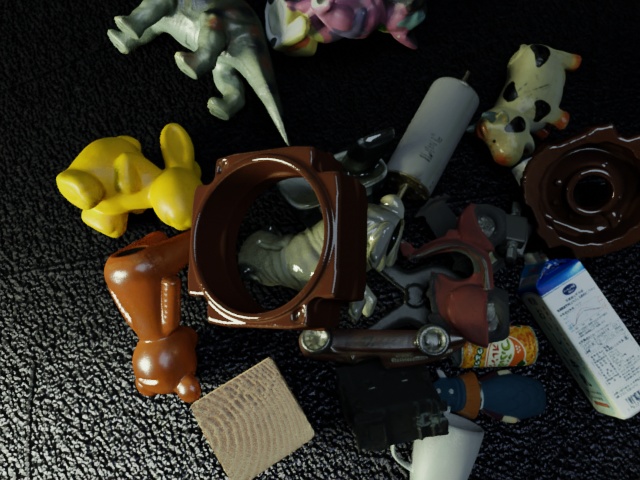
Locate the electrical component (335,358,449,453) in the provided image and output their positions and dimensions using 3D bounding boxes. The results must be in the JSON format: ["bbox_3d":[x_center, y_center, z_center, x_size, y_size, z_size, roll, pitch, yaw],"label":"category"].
[{"bbox_3d":[0.082,0.191,0.667,0.115,0.134,0.058,-9,111,-9],"label":"electrical component"}]

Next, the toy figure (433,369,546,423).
[{"bbox_3d":[0.216,0.207,0.710,0.155,0.057,0.064,2,35,0],"label":"toy figure"}]

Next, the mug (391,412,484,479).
[{"bbox_3d":[0.143,0.274,0.679,0.110,0.081,0.107,15,86,-7],"label":"mug"}]

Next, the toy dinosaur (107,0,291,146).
[{"bbox_3d":[-0.163,-0.309,0.767,0.405,0.131,0.192,36,77,-3],"label":"toy dinosaur"}]

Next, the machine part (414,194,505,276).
[{"bbox_3d":[0.198,-0.002,0.757,0.084,0.039,0.139,-32,77,-33],"label":"machine part"}]

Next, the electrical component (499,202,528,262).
[{"bbox_3d":[0.250,-0.015,0.739,0.063,0.021,0.094,13,63,11],"label":"electrical component"}]

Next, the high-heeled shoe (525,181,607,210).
[{"bbox_3d":[0.427,-0.061,0.740,0.249,0.145,0.086,5,63,-10],"label":"high-heeled shoe"}]

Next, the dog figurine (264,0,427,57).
[{"bbox_3d":[0.050,-0.332,0.798,0.219,0.191,0.108,2,71,-40],"label":"dog figurine"}]

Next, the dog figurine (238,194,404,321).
[{"bbox_3d":[-0.003,-0.001,0.687,0.191,0.121,0.172,24,83,18],"label":"dog figurine"}]

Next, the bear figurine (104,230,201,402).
[{"bbox_3d":[-0.190,0.095,0.682,0.132,0.120,0.195,-37,114,-52],"label":"bear figurine"}]

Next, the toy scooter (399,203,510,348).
[{"bbox_3d":[0.172,0.047,0.691,0.135,0.075,0.183,-3,91,18],"label":"toy scooter"}]

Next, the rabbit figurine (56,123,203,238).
[{"bbox_3d":[-0.218,-0.068,0.704,0.173,0.121,0.162,19,53,19],"label":"rabbit figurine"}]

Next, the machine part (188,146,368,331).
[{"bbox_3d":[-0.052,0.001,0.615,0.202,0.087,0.201,-2,81,26],"label":"machine part"}]

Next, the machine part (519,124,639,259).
[{"bbox_3d":[0.358,-0.065,0.712,0.180,0.056,0.179,4,105,14],"label":"machine part"}]

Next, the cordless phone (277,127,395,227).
[{"bbox_3d":[0.023,-0.086,0.694,0.147,0.184,0.088,-21,85,-10],"label":"cordless phone"}]

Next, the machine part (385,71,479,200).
[{"bbox_3d":[0.160,-0.145,0.772,0.079,0.079,0.243,30,76,2],"label":"machine part"}]

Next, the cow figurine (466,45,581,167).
[{"bbox_3d":[0.297,-0.200,0.795,0.127,0.085,0.195,20,79,-7],"label":"cow figurine"}]

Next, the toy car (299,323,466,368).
[{"bbox_3d":[0.073,0.129,0.653,0.202,0.089,0.053,-1,72,15],"label":"toy car"}]
